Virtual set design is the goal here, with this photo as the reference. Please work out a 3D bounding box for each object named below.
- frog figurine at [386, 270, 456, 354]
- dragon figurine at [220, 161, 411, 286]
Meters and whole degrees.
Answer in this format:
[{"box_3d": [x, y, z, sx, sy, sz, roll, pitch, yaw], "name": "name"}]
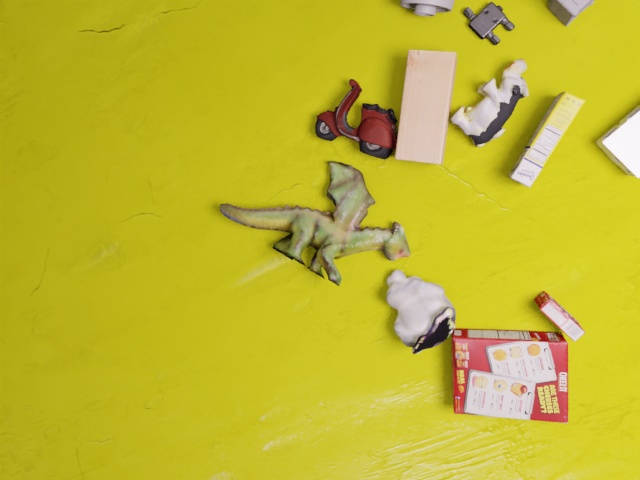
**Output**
[{"box_3d": [0.197, 0.142, 1.067, 0.162, 0.122, 0.135, 49, 121, 42], "name": "frog figurine"}, {"box_3d": [0.003, -0.055, 1.102, 0.412, 0.121, 0.243, 32, 87, 8], "name": "dragon figurine"}]
